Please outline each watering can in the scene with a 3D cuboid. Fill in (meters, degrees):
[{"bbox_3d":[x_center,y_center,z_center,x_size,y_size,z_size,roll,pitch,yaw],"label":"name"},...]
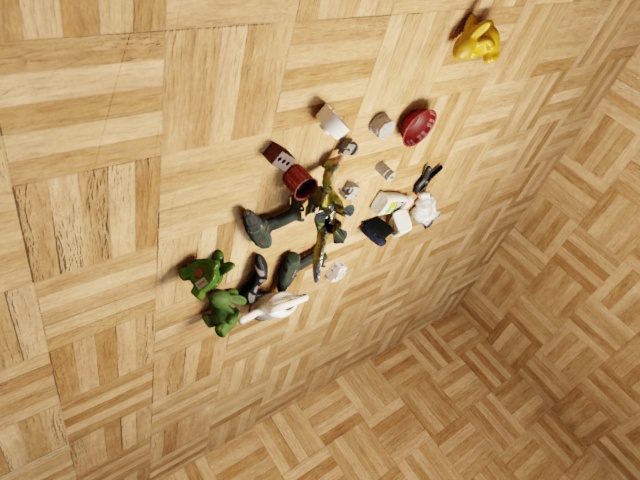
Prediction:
[{"bbox_3d":[-0.208,0.268,2.010,0.350,0.104,0.222,-14,-3,-38],"label":"watering can"}]

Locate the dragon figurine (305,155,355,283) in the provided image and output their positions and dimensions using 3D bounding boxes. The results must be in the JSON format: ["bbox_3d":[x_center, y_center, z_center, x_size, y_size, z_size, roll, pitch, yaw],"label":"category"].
[{"bbox_3d":[0.005,-0.087,1.725,0.122,0.406,0.246,14,14,-21],"label":"dragon figurine"}]

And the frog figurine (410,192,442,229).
[{"bbox_3d":[0.479,-0.153,2.396,0.137,0.157,0.124,-32,25,0],"label":"frog figurine"}]
